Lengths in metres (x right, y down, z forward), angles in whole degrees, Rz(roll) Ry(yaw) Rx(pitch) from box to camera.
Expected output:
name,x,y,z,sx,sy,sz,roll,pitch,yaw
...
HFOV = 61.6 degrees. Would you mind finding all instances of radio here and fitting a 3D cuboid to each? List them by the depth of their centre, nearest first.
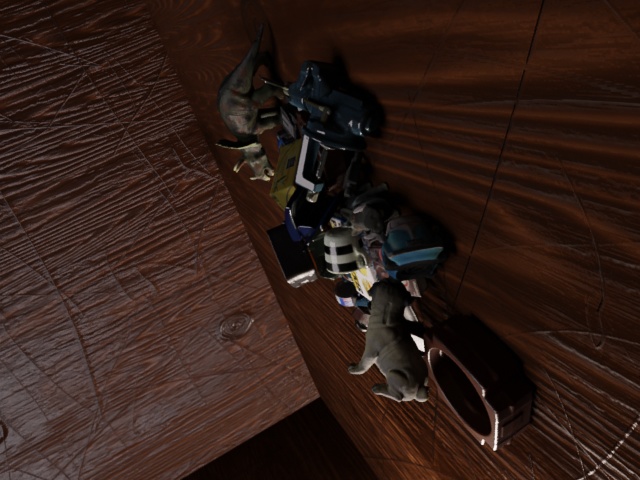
name,x,y,z,sx,sy,sz,roll,pitch,yaw
radio,-0.061,0.039,1.271,0.229,0.073,0.131,71,177,-82

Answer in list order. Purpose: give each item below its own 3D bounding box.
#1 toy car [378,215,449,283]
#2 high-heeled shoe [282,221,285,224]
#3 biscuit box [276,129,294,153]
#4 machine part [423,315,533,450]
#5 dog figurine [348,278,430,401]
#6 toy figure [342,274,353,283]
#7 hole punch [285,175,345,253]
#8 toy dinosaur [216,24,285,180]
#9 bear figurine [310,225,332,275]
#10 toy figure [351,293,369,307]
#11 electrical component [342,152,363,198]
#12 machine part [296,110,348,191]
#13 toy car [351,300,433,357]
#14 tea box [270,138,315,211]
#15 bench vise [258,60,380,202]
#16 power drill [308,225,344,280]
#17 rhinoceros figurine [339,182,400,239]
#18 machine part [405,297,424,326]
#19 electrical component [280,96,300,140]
name,x,y,z,sx,sy,sz,roll,pitch,yaw
toy car,0.159,0.010,0.939,0.161,0.109,0.103,67,-166,-70
high-heeled shoe,-0.012,-0.112,1.440,0.086,0.145,0.248,59,138,26
biscuit box,-0.065,-0.203,1.401,0.059,0.063,0.202,55,164,31
machine part,0.277,0.247,0.954,0.202,0.087,0.200,46,159,45
dog figurine,0.150,0.182,0.993,0.173,0.121,0.190,24,114,24
toy figure,0.089,0.082,1.389,0.064,0.058,0.154,59,168,6
hole punch,-0.021,-0.059,1.097,0.092,0.142,0.115,29,147,-3
toy dinosaur,-0.188,-0.332,1.335,0.131,0.192,0.404,53,164,37
bear figurine,0.005,0.027,1.469,0.132,0.120,0.196,57,168,6
toy figure,0.152,0.186,1.310,0.180,0.082,0.089,35,169,48
electrical component,0.063,-0.124,1.058,0.063,0.021,0.094,129,156,-76
machine part,0.006,-0.195,1.134,0.179,0.056,0.179,158,89,-83
toy car,0.165,0.180,1.119,0.202,0.053,0.089,25,146,-1
tea box,-0.049,-0.139,1.224,0.098,0.068,0.170,46,-145,-37
bench vise,-0.004,-0.190,0.970,0.224,0.129,0.240,27,115,25
power drill,-0.003,-0.004,1.247,0.207,0.086,0.231,-139,27,-73
rhinoceros figurine,0.086,-0.057,1.024,0.190,0.112,0.073,-136,24,-73
machine part,0.180,0.151,1.150,0.039,0.084,0.138,-81,-32,-57
electrical component,-0.064,-0.291,1.267,0.119,0.048,0.074,55,164,23
